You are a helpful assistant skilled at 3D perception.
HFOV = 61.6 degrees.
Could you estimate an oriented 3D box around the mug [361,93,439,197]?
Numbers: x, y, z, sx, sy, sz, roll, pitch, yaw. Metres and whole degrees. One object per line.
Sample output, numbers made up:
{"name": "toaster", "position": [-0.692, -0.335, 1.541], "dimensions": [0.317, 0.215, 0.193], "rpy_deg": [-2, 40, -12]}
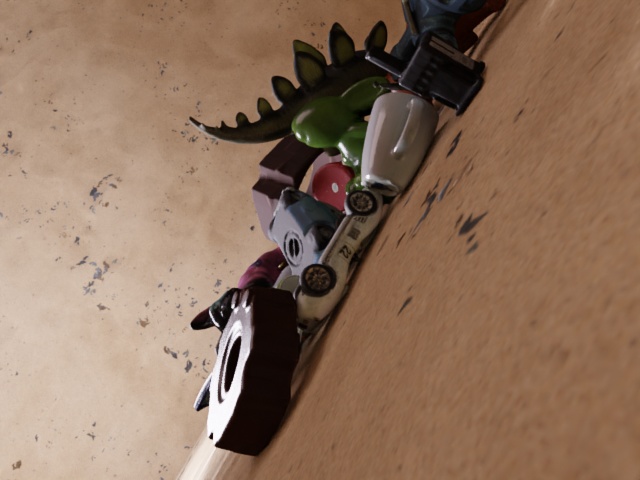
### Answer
{"name": "mug", "position": [0.093, -0.110, 0.629], "dimensions": [0.109, 0.081, 0.107], "rpy_deg": [151, 139, -73]}

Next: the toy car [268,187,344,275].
{"name": "toy car", "position": [-0.002, -0.002, 0.772], "dimensions": [0.103, 0.162, 0.109], "rpy_deg": [-6, -44, -33]}

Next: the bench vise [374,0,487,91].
{"name": "bench vise", "position": [0.158, -0.292, 0.628], "dimensions": [0.240, 0.129, 0.223], "rpy_deg": [142, 136, -60]}

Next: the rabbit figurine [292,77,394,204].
{"name": "rabbit figurine", "position": [0.050, -0.145, 0.735], "dimensions": [0.159, 0.170, 0.121], "rpy_deg": [-60, 3, 5]}

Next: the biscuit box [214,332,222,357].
{"name": "biscuit box", "position": [-0.132, 0.151, 0.997], "dimensions": [0.203, 0.059, 0.062], "rpy_deg": [-76, -20, -55]}

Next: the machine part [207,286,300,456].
{"name": "machine part", "position": [-0.077, 0.138, 0.586], "dimensions": [0.179, 0.056, 0.179], "rpy_deg": [-165, 90, -72]}

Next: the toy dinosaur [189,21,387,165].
{"name": "toy dinosaur", "position": [0.024, -0.222, 0.835], "dimensions": [0.471, 0.198, 0.105], "rpy_deg": [-35, 29, -28]}

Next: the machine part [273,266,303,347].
{"name": "machine part", "position": [-0.051, 0.113, 0.764], "dimensions": [0.079, 0.079, 0.243], "rpy_deg": [-58, 2, 41]}

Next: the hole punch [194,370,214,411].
{"name": "hole punch", "position": [-0.131, 0.233, 0.863], "dimensions": [0.142, 0.092, 0.116], "rpy_deg": [-62, -4, 32]}

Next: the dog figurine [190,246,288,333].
{"name": "dog figurine", "position": [-0.109, 0.108, 0.913], "dimensions": [0.219, 0.108, 0.191], "rpy_deg": [-40, -12, -23]}

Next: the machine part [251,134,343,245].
{"name": "machine part", "position": [-0.029, -0.096, 0.984], "dimensions": [0.201, 0.087, 0.201], "rpy_deg": [-51, -31, -29]}

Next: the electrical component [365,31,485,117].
{"name": "electrical component", "position": [0.113, -0.187, 0.570], "dimensions": [0.047, 0.119, 0.075], "rpy_deg": [-59, -1, 37]}

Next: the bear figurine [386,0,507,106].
{"name": "bear figurine", "position": [0.162, -0.282, 0.779], "dimensions": [0.196, 0.120, 0.132], "rpy_deg": [-61, 6, -9]}

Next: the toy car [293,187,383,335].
{"name": "toy car", "position": [0.024, 0.018, 0.644], "dimensions": [0.202, 0.056, 0.073], "rpy_deg": [-59, -5, -29]}
